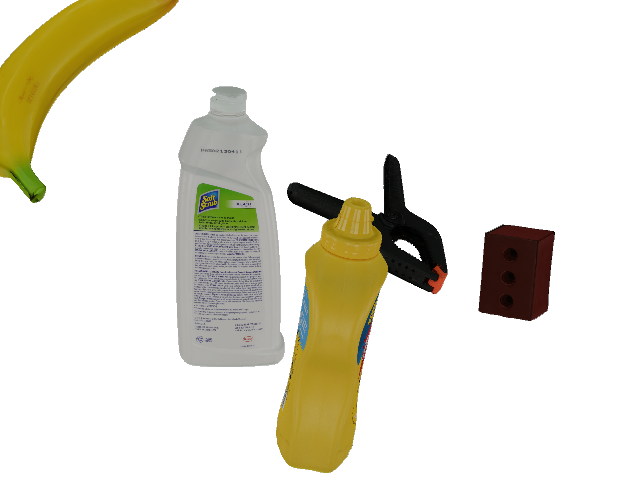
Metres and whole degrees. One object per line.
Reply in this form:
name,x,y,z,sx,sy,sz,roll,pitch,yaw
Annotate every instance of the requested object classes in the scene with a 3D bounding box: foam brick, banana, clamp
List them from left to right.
banana,-0.156,-0.102,0.653,0.069,0.197,0.037,24,-34,0
clamp,0.068,-0.017,1.248,0.164,0.036,0.210,-13,51,-28
foam brick,0.181,0.029,0.983,0.053,0.078,0.051,9,15,28

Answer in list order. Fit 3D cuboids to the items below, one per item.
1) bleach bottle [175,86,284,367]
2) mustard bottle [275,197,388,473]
bleach bottle,-0.077,-0.011,0.954,0.102,0.251,0.068,0,22,-11
mustard bottle,0.010,0.060,0.749,0.058,0.192,0.096,10,25,2
